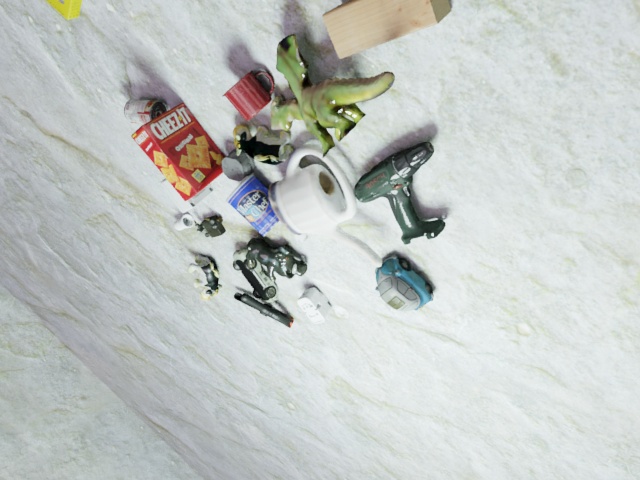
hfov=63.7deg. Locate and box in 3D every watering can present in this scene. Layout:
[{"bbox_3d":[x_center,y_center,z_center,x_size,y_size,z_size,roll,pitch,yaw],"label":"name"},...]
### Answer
[{"bbox_3d":[0.004,-0.064,1.277,0.222,0.345,0.106,-19,12,38],"label":"watering can"}]

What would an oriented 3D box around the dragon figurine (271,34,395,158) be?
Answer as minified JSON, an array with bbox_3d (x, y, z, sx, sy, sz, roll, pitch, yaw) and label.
[{"bbox_3d":[-0.011,-0.314,1.068,0.124,0.242,0.404,-43,3,-28],"label":"dragon figurine"}]
